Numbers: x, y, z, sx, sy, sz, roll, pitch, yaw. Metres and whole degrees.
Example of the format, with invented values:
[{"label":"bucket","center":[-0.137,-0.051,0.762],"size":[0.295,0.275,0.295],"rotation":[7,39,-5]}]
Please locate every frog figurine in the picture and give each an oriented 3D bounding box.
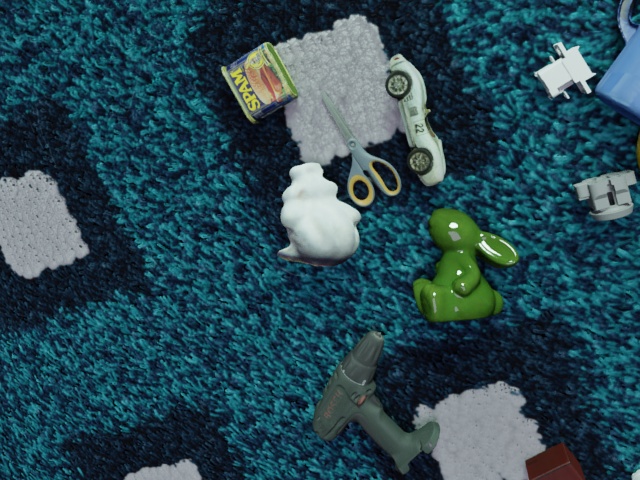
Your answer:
[{"label":"frog figurine","center":[0.003,-0.042,0.825],"size":[0.137,0.123,0.158],"rotation":[3,98,-22]}]
